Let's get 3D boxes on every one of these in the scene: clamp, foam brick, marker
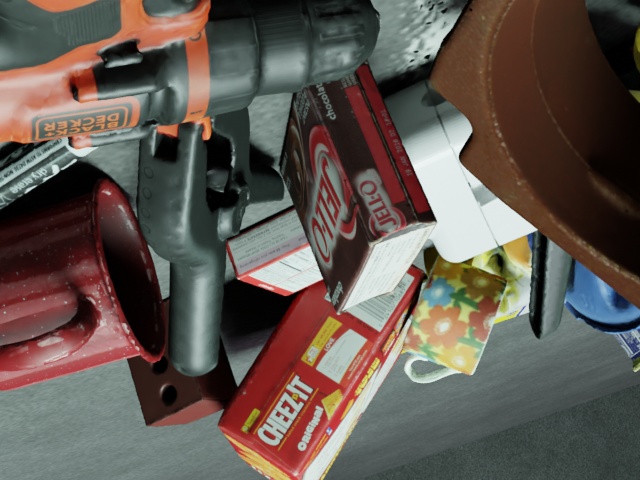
[{"bbox_3d":[-0.055,-0.007,0.489,0.039,0.120,0.171,9,162,12],"label":"clamp"},{"bbox_3d":[0.121,-0.031,0.624,0.164,0.036,0.210,13,126,-24],"label":"clamp"},{"bbox_3d":[-0.099,0.087,0.754,0.053,0.078,0.051,-27,163,22],"label":"foam brick"},{"bbox_3d":[-0.120,-0.035,0.462,0.121,0.020,0.020,-28,161,22],"label":"marker"}]

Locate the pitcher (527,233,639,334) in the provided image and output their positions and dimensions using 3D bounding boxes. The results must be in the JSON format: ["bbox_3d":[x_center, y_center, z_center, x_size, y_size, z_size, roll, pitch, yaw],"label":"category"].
[{"bbox_3d":[0.275,-0.036,0.730,0.242,0.145,0.149,-15,-176,-28],"label":"pitcher"}]

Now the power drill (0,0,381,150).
[{"bbox_3d":[-0.047,-0.089,0.316,0.184,0.057,0.188,-14,161,-20],"label":"power drill"}]

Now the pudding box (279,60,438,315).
[{"bbox_3d":[0.015,-0.023,0.526,0.039,0.090,0.113,-17,163,-11],"label":"pudding box"}]

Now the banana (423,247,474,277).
[{"bbox_3d":[0.112,0.002,0.758,0.069,0.037,0.198,23,153,4],"label":"banana"}]

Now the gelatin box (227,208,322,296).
[{"bbox_3d":[-0.004,0.001,0.678,0.089,0.030,0.073,-26,160,17],"label":"gelatin box"}]

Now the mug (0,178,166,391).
[{"bbox_3d":[-0.128,0.030,0.509,0.081,0.093,0.117,-16,-156,4],"label":"mug"}]

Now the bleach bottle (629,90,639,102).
[{"bbox_3d":[0.198,-0.013,0.573,0.250,0.102,0.068,15,171,-34],"label":"bleach bottle"}]

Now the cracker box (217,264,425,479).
[{"bbox_3d":[0.003,0.103,0.800,0.164,0.072,0.214,-57,169,-14],"label":"cracker box"}]

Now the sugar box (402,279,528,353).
[{"bbox_3d":[0.147,0.051,0.965,0.176,0.048,0.093,-13,161,-16],"label":"sugar box"}]

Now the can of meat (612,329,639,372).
[{"bbox_3d":[0.258,0.038,0.814,0.102,0.084,0.057,-28,164,-20],"label":"can of meat"}]

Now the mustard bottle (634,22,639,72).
[{"bbox_3d":[0.211,-0.087,0.536,0.191,0.096,0.058,2,141,-46],"label":"mustard bottle"}]
